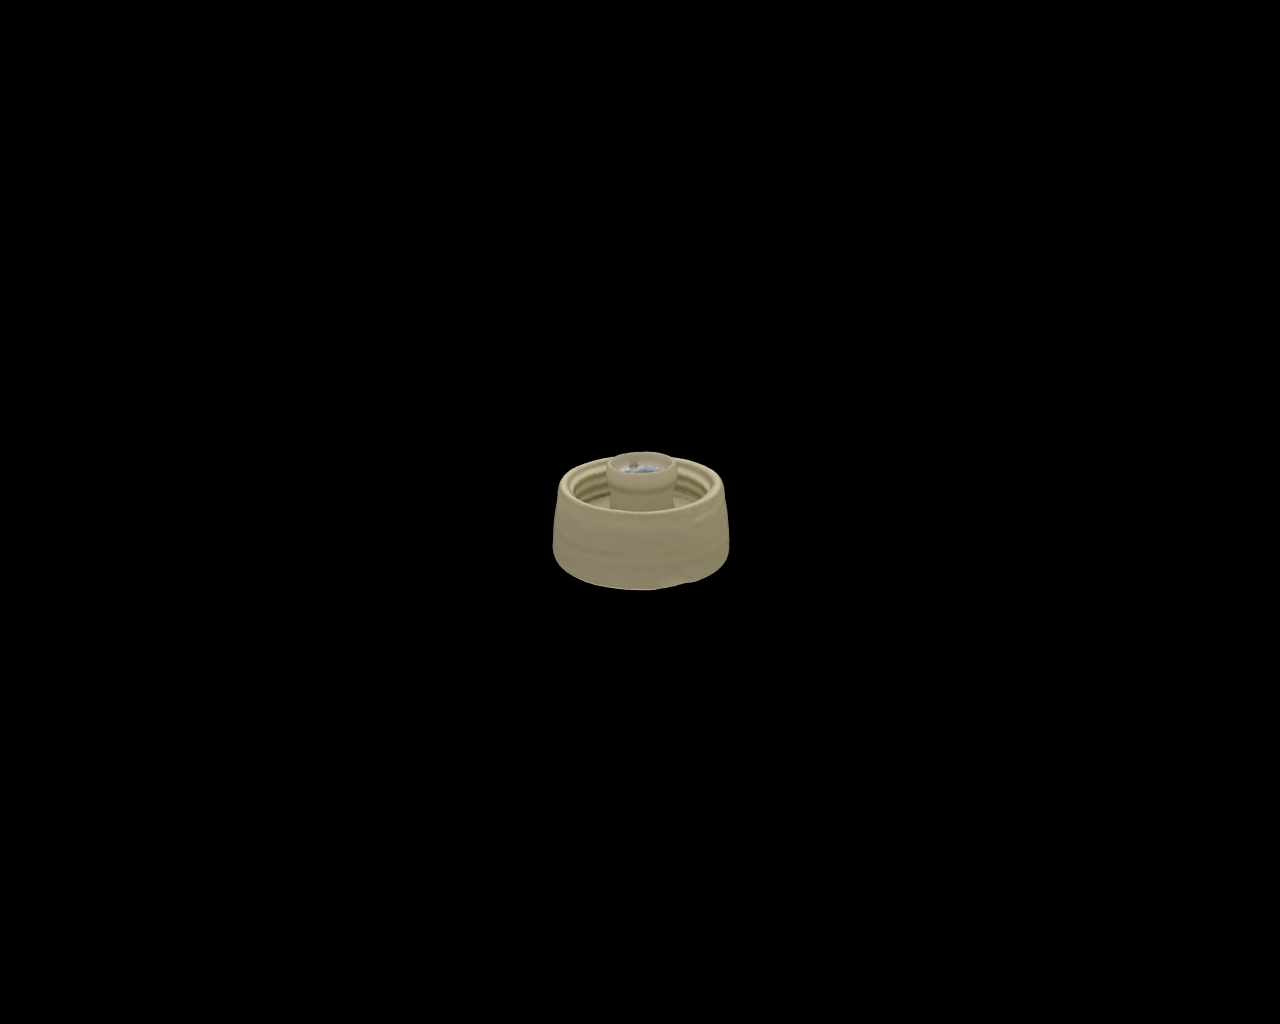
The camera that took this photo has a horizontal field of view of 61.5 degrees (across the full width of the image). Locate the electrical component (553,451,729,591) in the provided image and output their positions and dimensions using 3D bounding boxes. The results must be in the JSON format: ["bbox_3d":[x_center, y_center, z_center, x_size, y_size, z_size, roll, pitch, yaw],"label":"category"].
[{"bbox_3d":[0.001,-0.003,0.650,0.108,0.060,0.108,0,22,0],"label":"electrical component"}]
